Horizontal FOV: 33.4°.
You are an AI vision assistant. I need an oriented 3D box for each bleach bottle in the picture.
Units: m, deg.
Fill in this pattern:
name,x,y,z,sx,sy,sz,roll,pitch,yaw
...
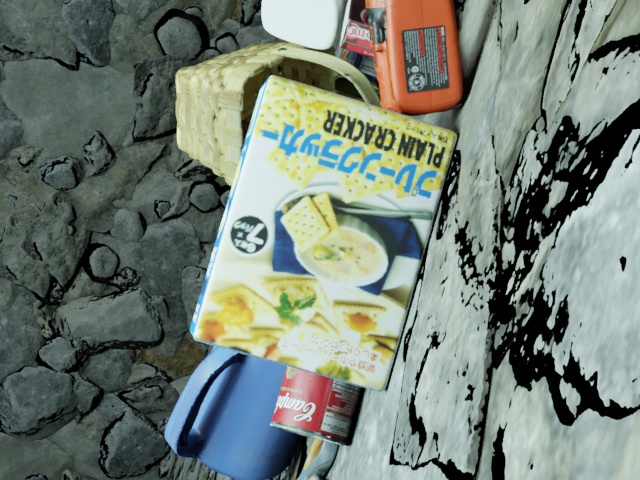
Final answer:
name,x,y,z,sx,sy,sz,roll,pitch,yaw
bleach bottle,0.041,-0.283,1.240,0.250,0.103,0.068,-32,-45,-51

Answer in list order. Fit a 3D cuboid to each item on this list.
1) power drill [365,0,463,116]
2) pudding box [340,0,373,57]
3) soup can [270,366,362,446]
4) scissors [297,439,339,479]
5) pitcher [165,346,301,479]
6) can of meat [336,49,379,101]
name,x,y,z,sx,sy,sz,roll,pitch,yaw
power drill,0.075,-0.188,0.915,0.187,0.057,0.184,-99,-1,-74
pudding box,0.070,-0.223,1.086,0.113,0.090,0.039,-82,11,-52
soup can,0.003,0.120,0.922,0.068,0.068,0.102,139,147,-77
scissors,-0.020,0.250,1.006,0.096,0.016,0.202,-80,10,-46
pitcher,-0.057,0.124,1.094,0.149,0.145,0.243,-81,13,-58
can of meat,0.056,-0.225,1.331,0.102,0.057,0.084,170,119,-82
